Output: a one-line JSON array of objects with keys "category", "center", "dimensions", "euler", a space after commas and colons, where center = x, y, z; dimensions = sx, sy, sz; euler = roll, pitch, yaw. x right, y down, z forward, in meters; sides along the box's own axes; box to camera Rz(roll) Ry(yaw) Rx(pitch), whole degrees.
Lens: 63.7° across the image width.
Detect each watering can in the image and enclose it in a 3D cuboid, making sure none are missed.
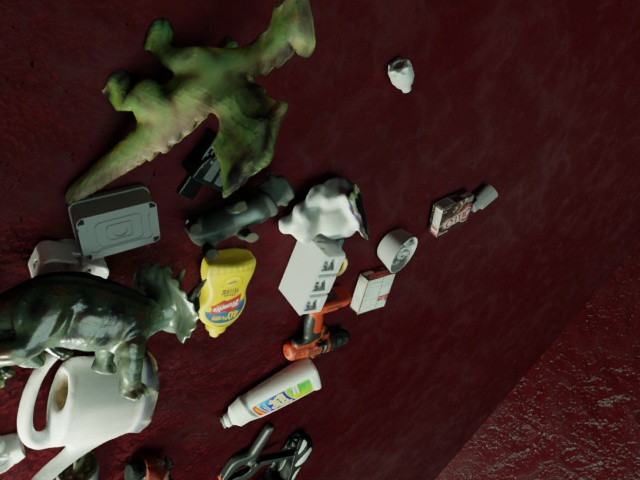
[{"category": "watering can", "center": [-0.408, 0.316, 0.899], "dimensions": [0.224, 0.105, 0.345], "euler": [8, 103, -43]}]

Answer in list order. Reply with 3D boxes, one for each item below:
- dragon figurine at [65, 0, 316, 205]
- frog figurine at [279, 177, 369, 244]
[{"category": "dragon figurine", "center": [-0.154, -0.147, 0.643], "dimensions": [0.409, 0.246, 0.121], "euler": [-52, 144, 5]}, {"category": "frog figurine", "center": [0.003, -0.050, 0.988], "dimensions": [0.159, 0.125, 0.135], "euler": [-10, 152, 15]}]
